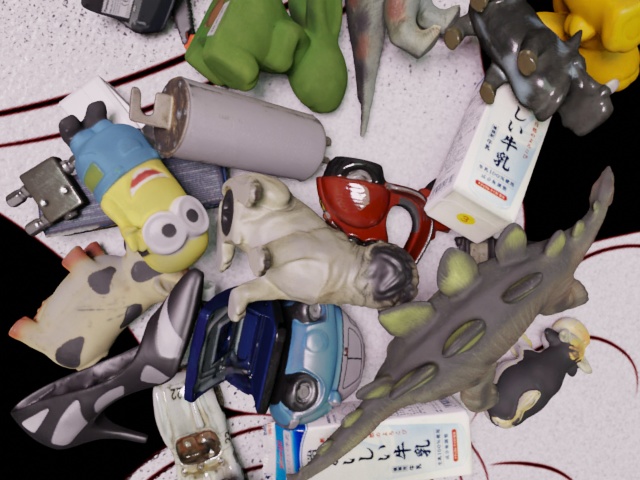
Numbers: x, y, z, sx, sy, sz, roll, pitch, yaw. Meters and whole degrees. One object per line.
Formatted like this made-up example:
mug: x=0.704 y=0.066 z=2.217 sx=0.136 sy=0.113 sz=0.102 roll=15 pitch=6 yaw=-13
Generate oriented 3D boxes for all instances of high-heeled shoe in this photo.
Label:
high-heeled shoe: x=-0.216 y=0.115 z=0.548 sx=0.145 sy=0.086 sz=0.248 roll=21 pitch=106 yaw=-10

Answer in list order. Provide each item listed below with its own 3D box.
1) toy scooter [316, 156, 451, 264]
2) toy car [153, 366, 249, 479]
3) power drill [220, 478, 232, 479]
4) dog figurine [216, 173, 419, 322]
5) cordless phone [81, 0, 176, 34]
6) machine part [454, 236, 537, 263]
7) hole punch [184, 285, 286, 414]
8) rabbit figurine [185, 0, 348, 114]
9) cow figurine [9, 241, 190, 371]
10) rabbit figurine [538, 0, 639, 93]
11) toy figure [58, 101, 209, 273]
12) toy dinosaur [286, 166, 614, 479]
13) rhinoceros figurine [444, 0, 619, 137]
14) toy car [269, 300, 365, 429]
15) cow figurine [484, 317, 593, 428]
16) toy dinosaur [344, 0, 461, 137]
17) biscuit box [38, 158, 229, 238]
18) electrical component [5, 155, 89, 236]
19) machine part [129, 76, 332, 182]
toy scooter: x=0.077 y=-0.016 z=0.621 sx=0.184 sy=0.075 sz=0.135 roll=12 pitch=92 yaw=-10
toy car: x=-0.135 y=0.245 z=0.623 sx=0.073 sy=0.056 sz=0.201 roll=-16 pitch=93 yaw=-3
power drill: x=-0.128 y=0.382 z=0.601 sx=0.207 sy=0.086 sz=0.231 roll=-32 pitch=115 yaw=-3
dog figurine: x=-0.002 y=0.002 z=0.563 sx=0.190 sy=0.121 sz=0.172 roll=2 pitch=60 yaw=-28
cordless phone: x=-0.198 y=-0.335 z=0.581 sx=0.089 sy=0.146 sz=0.184 roll=8 pitch=56 yaw=-28
machine part: x=0.234 y=0.028 z=0.653 sx=0.139 sy=0.039 sz=0.084 roll=-4 pitch=85 yaw=-3
hole punch: x=-0.092 y=0.112 z=0.584 sx=0.092 sy=0.116 sz=0.142 roll=8 pitch=104 yaw=-9
rabbit figurine: x=-0.039 y=-0.214 z=0.592 sx=0.170 sy=0.121 sz=0.159 roll=26 pitch=85 yaw=-32
cow figurine: x=-0.224 y=0.061 z=0.594 sx=0.127 sy=0.085 sz=0.195 roll=40 pitch=92 yaw=-7
rabbit figurine: x=0.310 y=-0.235 z=0.598 sx=0.122 sy=0.173 sz=0.163 roll=-49 pitch=52 yaw=-6
toy figure: x=-0.179 y=-0.049 z=0.533 sx=0.082 sy=0.089 sz=0.180 roll=-41 pitch=85 yaw=-8
toy dinosaur: x=0.132 y=0.102 z=0.544 sx=0.471 sy=0.198 sz=0.105 roll=-49 pitch=53 yaw=4
rhinoceros figurine: x=0.215 y=-0.184 z=0.549 sx=0.112 sy=0.073 sz=0.190 roll=-29 pitch=77 yaw=-31
toy car: x=-0.002 y=0.131 z=0.612 sx=0.103 sy=0.109 sz=0.161 roll=14 pitch=79 yaw=-21
cow figurine: x=0.256 y=0.151 z=0.630 sx=0.167 sy=0.098 sz=0.068 roll=-38 pitch=89 yaw=-2
toy dinosaur: x=0.099 y=-0.332 z=0.591 sx=0.192 sy=0.131 sz=0.404 roll=37 pitch=94 yaw=7
biscuit box: x=-0.202 y=-0.051 z=0.602 sx=0.203 sy=0.059 sz=0.062 roll=-11 pitch=92 yaw=-4
electrical component: x=-0.273 y=-0.049 z=0.555 sx=0.094 sy=0.021 sz=0.063 roll=-34 pitch=93 yaw=-3
machine part: x=-0.079 y=-0.110 z=0.560 sx=0.243 sy=0.079 sz=0.079 roll=4 pitch=93 yaw=-42
